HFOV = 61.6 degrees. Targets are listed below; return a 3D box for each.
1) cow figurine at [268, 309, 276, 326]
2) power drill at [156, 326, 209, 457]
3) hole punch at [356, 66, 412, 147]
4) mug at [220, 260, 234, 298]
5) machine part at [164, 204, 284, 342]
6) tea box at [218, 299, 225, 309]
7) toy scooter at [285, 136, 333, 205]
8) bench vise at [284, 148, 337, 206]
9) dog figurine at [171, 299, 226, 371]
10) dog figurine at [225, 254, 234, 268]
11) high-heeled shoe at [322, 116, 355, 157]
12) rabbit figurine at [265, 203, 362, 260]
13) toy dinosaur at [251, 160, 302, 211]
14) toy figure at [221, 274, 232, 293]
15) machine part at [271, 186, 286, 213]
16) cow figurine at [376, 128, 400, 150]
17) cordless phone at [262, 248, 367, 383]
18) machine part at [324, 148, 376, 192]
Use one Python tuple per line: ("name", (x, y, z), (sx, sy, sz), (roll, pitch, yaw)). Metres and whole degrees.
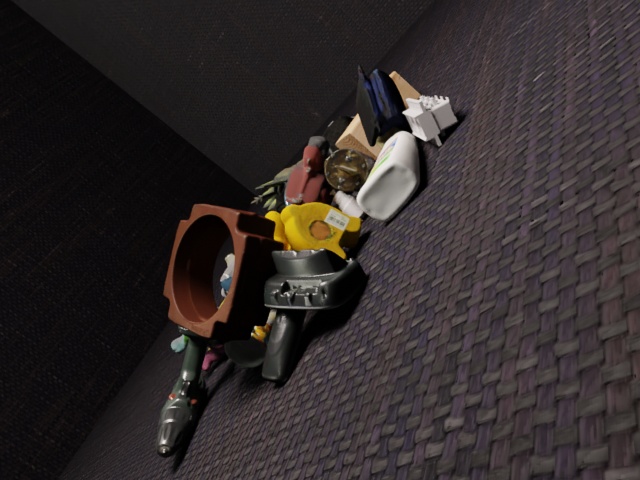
("cow figurine", (-0.082, 0.079, 0.992), (0.068, 0.098, 0.167), (-24, 29, 54))
("power drill", (-0.242, 0.258, 0.994), (0.232, 0.086, 0.207), (-126, 44, -84))
("hole punch", (0.124, -0.253, 1.019), (0.092, 0.142, 0.115), (-13, -18, 0))
("mug", (-0.169, 0.100, 1.238), (0.081, 0.107, 0.109), (-34, 25, 60))
("machine part", (-0.156, 0.049, 0.860), (0.202, 0.087, 0.201), (11, 88, 44))
("tea box", (-0.110, 0.092, 1.062), (0.169, 0.098, 0.068), (-59, 13, -27))
("toy scooter", (-0.020, -0.091, 0.999), (0.183, 0.075, 0.135), (87, -160, -56))
("bench vise", (-0.021, -0.092, 1.248), (0.240, 0.129, 0.224), (-37, 15, 38))
("dog figurine", (-0.204, 0.174, 1.161), (0.219, 0.108, 0.191), (-41, 12, 24))
("dog figurine", (-0.171, 0.070, 1.415), (0.172, 0.121, 0.190), (-49, -3, -6))
("high-heeled shoe", (0.068, -0.259, 1.383), (0.249, 0.086, 0.145), (-34, -5, -17))
("rabbit figurine", (-0.030, 0.021, 0.908), (0.173, 0.162, 0.122), (113, 175, -59))
("toy dinosaur", (-0.080, -0.160, 1.519), (0.198, 0.105, 0.471), (-28, 4, -21))
("toy figure", (-0.144, 0.087, 1.160), (0.155, 0.064, 0.058), (-18, 15, 11))
("machine part", (-0.070, -0.117, 1.322), (0.139, 0.039, 0.084), (-58, -26, 6))
("cow figurine", (0.139, -0.273, 1.158), (0.085, 0.127, 0.195), (-40, 18, 34))
("cordless phone", (-0.022, 0.109, 0.747), (0.147, 0.088, 0.184), (-4, 66, 42))
("machine part", (0.063, -0.126, 0.993), (0.079, 0.079, 0.243), (-48, -7, 14))
